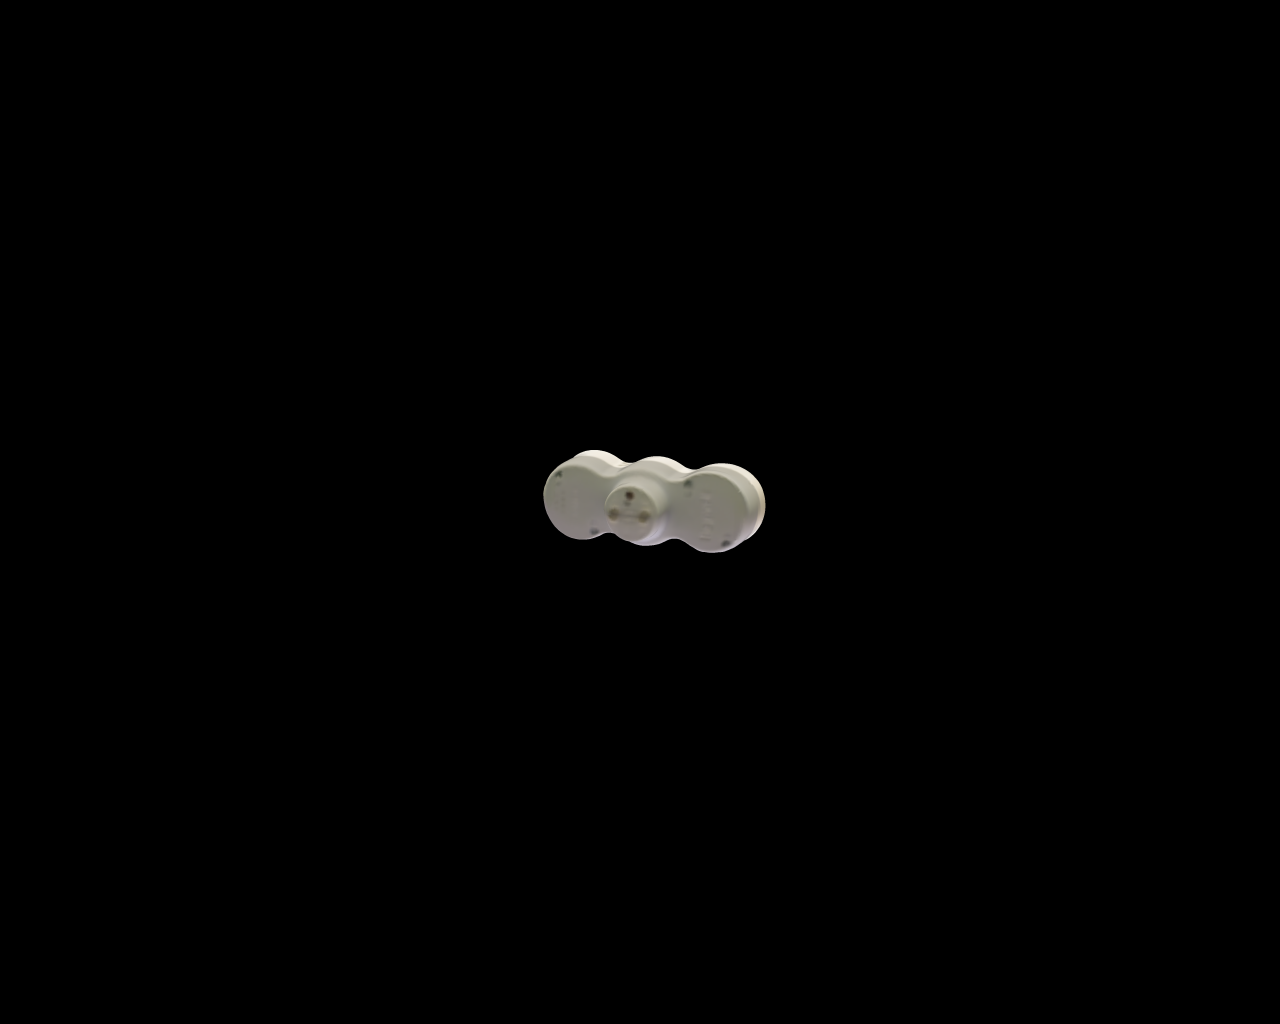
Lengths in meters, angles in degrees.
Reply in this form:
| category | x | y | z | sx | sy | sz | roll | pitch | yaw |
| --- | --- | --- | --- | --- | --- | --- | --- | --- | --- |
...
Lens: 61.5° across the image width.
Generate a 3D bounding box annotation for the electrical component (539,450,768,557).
| category | x | y | z | sx | sy | sz | roll | pitch | yaw |
| --- | --- | --- | --- | --- | --- | --- | --- | --- | --- |
| electrical component | 0.001 | -0.003 | 0.650 | 0.138 | 0.052 | 0.074 | 6 | 16 | 22 |
